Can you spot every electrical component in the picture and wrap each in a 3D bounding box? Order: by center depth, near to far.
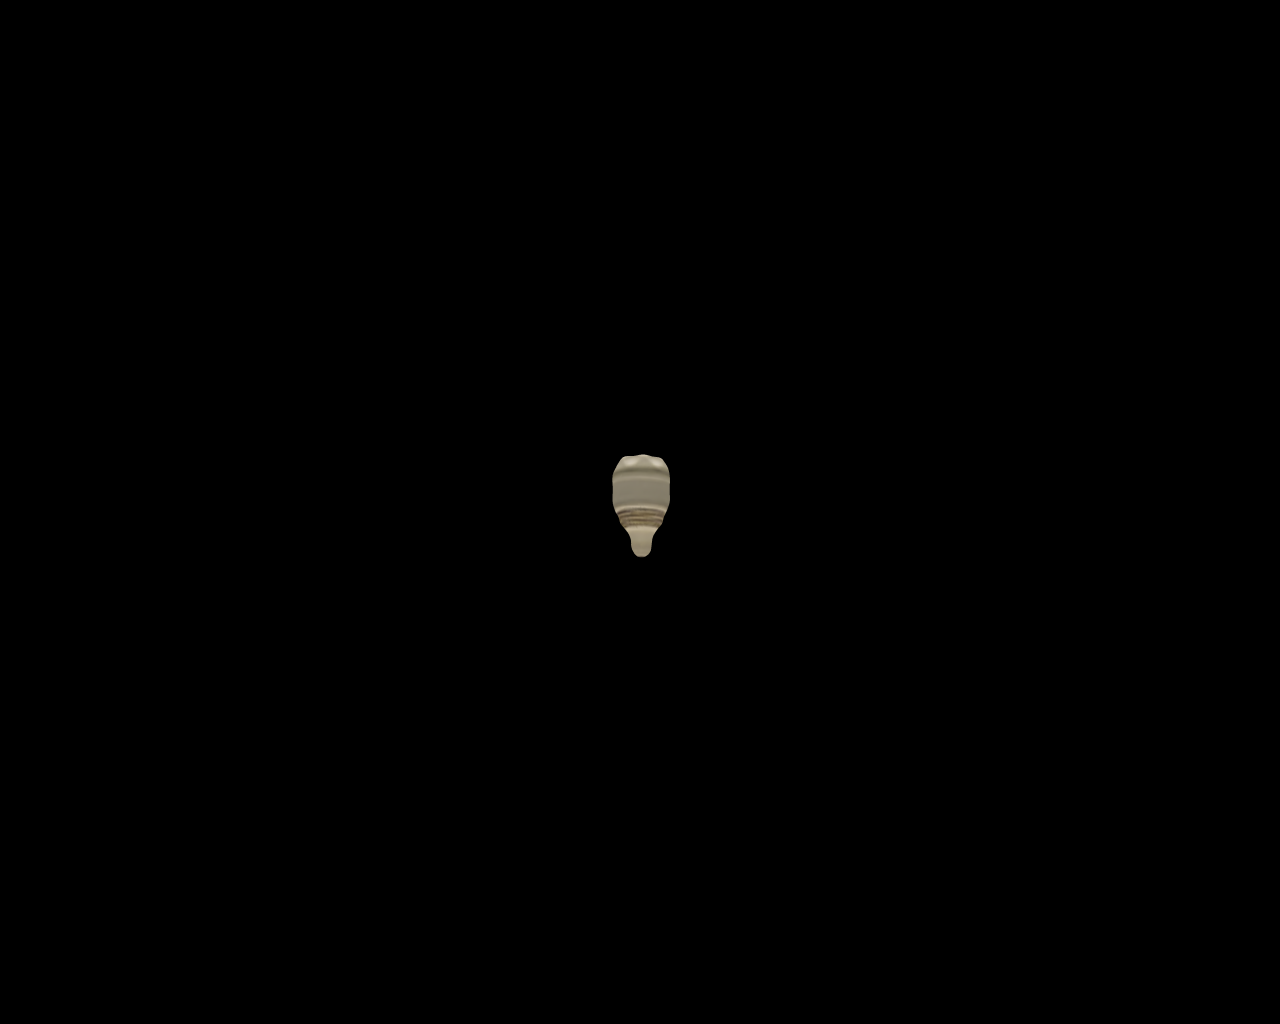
[{"bbox_3d":[0.001,-0.003,0.650,0.035,0.061,0.035,0,-11,0],"label":"electrical component"}]
